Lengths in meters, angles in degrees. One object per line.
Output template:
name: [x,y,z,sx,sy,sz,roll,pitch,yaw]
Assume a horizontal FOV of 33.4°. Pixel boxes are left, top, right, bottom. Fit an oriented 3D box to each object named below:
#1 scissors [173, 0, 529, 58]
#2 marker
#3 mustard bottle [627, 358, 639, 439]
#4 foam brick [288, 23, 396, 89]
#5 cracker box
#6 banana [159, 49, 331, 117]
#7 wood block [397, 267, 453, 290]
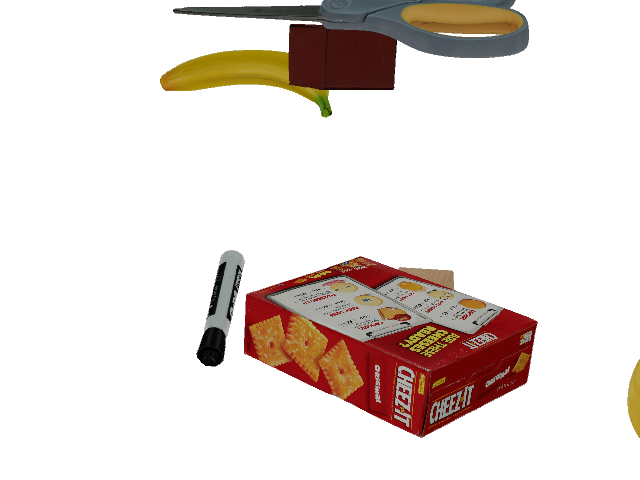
scissors: [0.025,-0.139,0.616,0.202,0.016,0.096,13,41,20]
marker: [-0.072,0.048,0.775,0.020,0.020,0.121,0,34,5]
mustard bottle: [0.220,0.098,0.575,0.096,0.058,0.191,-6,35,-2]
foam brick: [0.019,-0.153,0.895,0.078,0.051,0.053,-6,16,-35]
cracker box: [0.061,0.090,0.972,0.214,0.072,0.163,21,25,39]
banana: [-0.071,-0.174,1.127,0.198,0.037,0.069,10,44,19]
wood block: [0.141,0.118,1.607,0.091,0.090,0.205,4,20,15]
